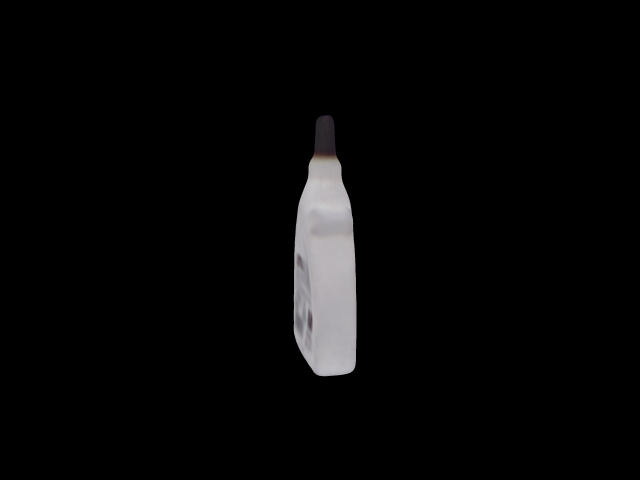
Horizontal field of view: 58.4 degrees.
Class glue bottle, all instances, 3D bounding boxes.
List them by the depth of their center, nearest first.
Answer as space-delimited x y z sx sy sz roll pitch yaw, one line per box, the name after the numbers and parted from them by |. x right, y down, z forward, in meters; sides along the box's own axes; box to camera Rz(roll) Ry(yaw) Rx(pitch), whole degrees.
0.004 0.001 0.400 0.037 0.173 0.078 -4 15 -13 | glue bottle
